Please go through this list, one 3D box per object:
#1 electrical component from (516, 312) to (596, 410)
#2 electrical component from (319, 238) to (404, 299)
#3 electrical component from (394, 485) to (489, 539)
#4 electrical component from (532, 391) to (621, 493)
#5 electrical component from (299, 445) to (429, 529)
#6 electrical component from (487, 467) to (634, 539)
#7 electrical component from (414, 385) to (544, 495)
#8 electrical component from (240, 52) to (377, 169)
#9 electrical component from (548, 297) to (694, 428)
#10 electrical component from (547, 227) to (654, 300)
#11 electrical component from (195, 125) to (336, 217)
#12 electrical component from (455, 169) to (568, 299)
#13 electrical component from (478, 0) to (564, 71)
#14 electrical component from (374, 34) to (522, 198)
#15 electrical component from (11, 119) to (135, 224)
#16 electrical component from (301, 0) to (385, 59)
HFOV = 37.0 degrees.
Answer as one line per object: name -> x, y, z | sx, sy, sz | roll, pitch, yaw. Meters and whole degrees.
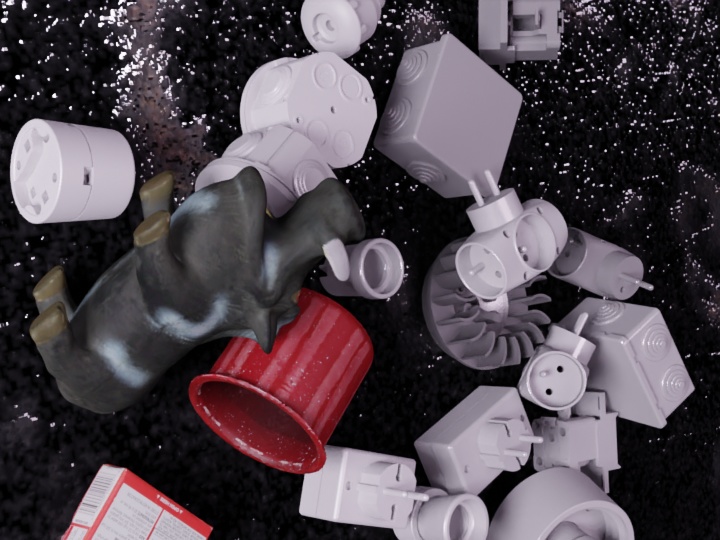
electrical component -> 0.155, 0.068, 0.822 | 0.043, 0.077, 0.079 | 26, 87, 7
electrical component -> 0.000, 0.000, 0.722 | 0.040, 0.046, 0.040 | 3, 85, -41
electrical component -> 0.056, 0.176, 0.755 | 0.045, 0.055, 0.045 | 3, 86, -41
electrical component -> 0.173, 0.139, 0.869 | 0.064, 0.042, 0.081 | -2, 89, -37
electrical component -> 0.011, 0.144, 0.704 | 0.066, 0.077, 0.047 | 17, 76, -39
electrical component -> 0.157, 0.211, 0.813 | 0.108, 0.060, 0.108 | -8, 109, -24
electrical component -> 0.098, 0.126, 0.781 | 0.083, 0.076, 0.047 | -34, 109, -37
electrical component -> -0.033, -0.100, 0.697 | 0.080, 0.051, 0.080 | 3, 86, -41
electrical component -> 0.212, 0.072, 0.870 | 0.048, 0.100, 0.099 | -38, 112, -22
electrical component -> 0.204, 0.001, 0.879 | 0.077, 0.079, 0.043 | 19, 96, -39
electrical component -> -0.056, -0.045, 0.656 | 0.080, 0.080, 0.051 | 54, 51, -25
electrical component -> 0.100, -0.032, 0.755 | 0.077, 0.044, 0.079 | -33, 101, -38
electrical component -> 0.122, -0.182, 0.819 | 0.081, 0.064, 0.042 | 26, 65, -83
electrical component -> 0.064, -0.108, 0.783 | 0.100, 0.048, 0.099 | 31, 68, -36
electrical component -> -0.156, -0.053, 0.586 | 0.047, 0.055, 0.055 | -2, 89, -45
electrical component -> -0.006, -0.174, 0.730 | 0.062, 0.048, 0.048 | -43, 115, -42
